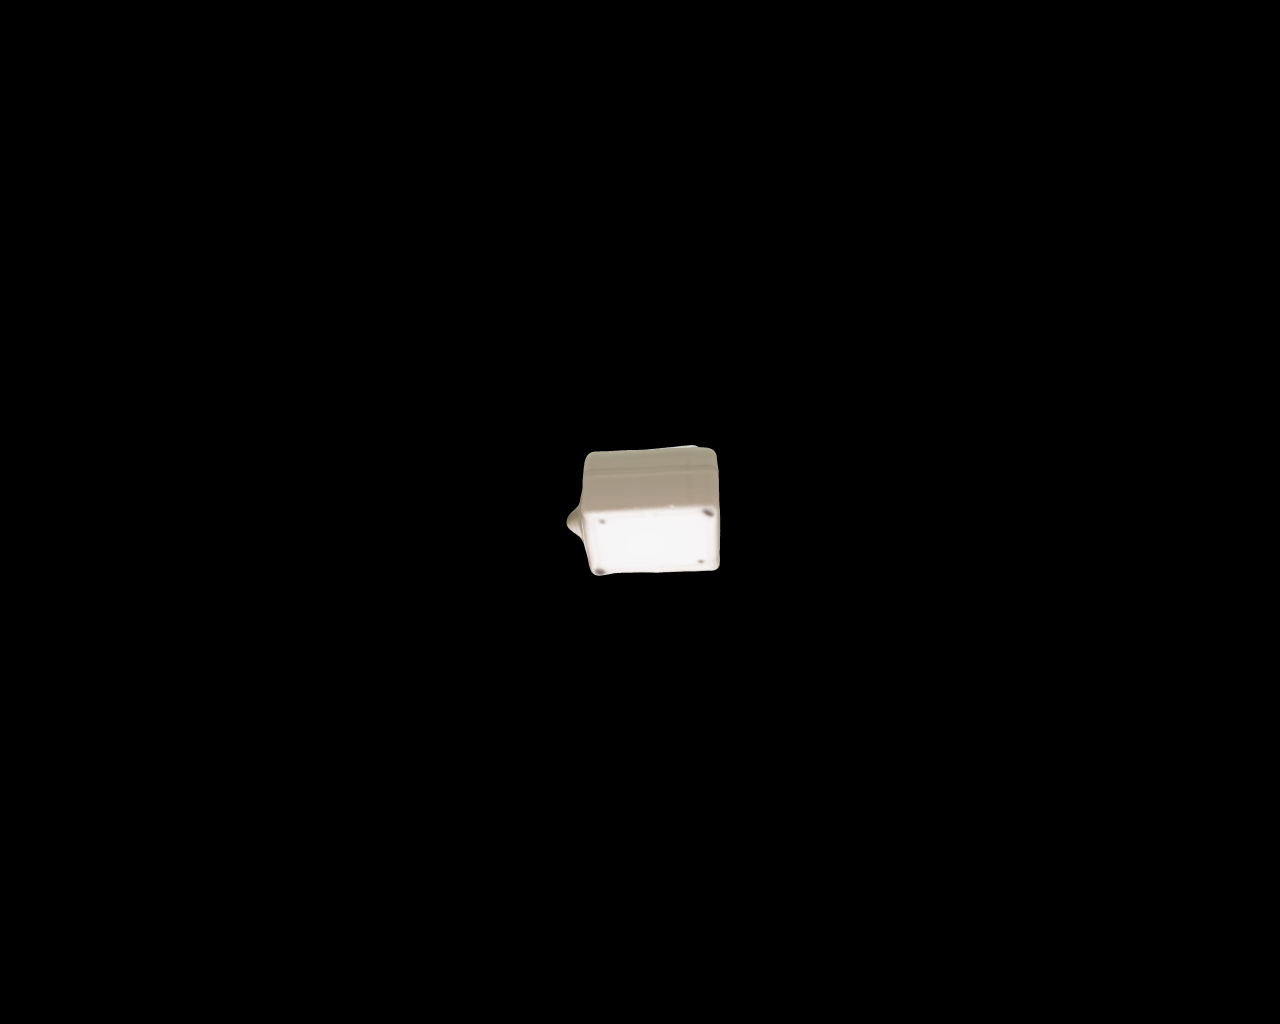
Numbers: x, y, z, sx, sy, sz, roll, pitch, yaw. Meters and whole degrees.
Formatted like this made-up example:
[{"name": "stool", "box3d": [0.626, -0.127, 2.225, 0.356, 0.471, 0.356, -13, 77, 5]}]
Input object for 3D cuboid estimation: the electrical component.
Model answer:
[{"name": "electrical component", "box3d": [0.001, -0.003, 0.650, 0.096, 0.061, 0.061, -2, -43, 2]}]
